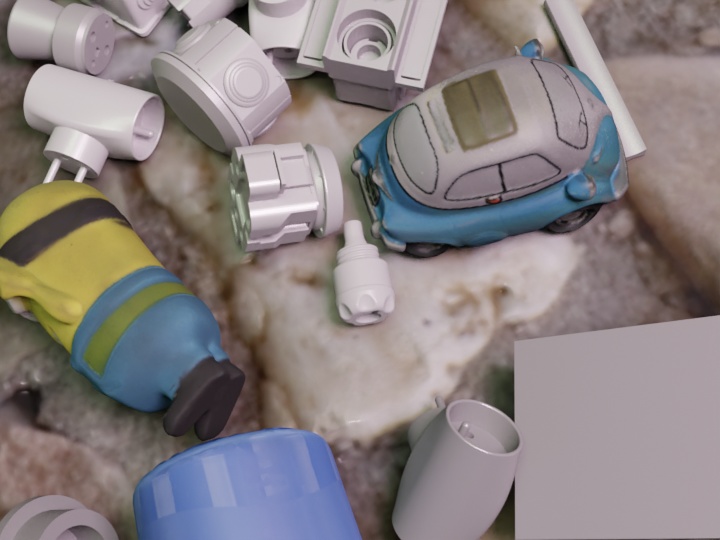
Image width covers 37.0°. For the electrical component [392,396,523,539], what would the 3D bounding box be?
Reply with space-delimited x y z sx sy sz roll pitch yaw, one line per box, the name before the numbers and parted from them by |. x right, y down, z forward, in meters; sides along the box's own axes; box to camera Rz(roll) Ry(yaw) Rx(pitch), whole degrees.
electrical component | 0.048 0.102 0.585 0.043 0.077 0.079 13 29 -19

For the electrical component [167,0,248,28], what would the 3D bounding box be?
electrical component | -0.099 -0.181 0.709 0.046 0.040 0.040 -42 72 -2

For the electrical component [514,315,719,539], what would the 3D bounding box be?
electrical component | 0.175 0.083 0.539 0.186 0.060 0.105 -10 68 35

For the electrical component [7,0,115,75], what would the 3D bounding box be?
electrical component | -0.196 -0.155 0.708 0.055 0.045 0.045 16 74 11

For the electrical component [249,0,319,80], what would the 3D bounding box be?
electrical component | -0.049 -0.173 0.678 0.043 0.079 0.077 -1 72 7

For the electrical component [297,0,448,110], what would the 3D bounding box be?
electrical component | 0.016 -0.168 0.676 0.079 0.063 0.121 13 74 8

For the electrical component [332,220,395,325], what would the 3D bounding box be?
electrical component | 0.000 0.000 0.639 0.035 0.035 0.061 -11 68 3

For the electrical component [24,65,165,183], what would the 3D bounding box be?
electrical component | -0.175 -0.084 0.682 0.077 0.044 0.079 17 75 12

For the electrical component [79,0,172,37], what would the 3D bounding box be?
electrical component | -0.159 -0.220 0.723 0.100 0.048 0.099 32 78 15

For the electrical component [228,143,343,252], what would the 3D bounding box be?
electrical component | -0.044 -0.045 0.641 0.057 0.078 0.058 -9 70 -16

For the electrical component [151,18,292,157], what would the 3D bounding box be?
electrical component | -0.086 -0.112 0.663 0.080 0.080 0.051 40 75 17
